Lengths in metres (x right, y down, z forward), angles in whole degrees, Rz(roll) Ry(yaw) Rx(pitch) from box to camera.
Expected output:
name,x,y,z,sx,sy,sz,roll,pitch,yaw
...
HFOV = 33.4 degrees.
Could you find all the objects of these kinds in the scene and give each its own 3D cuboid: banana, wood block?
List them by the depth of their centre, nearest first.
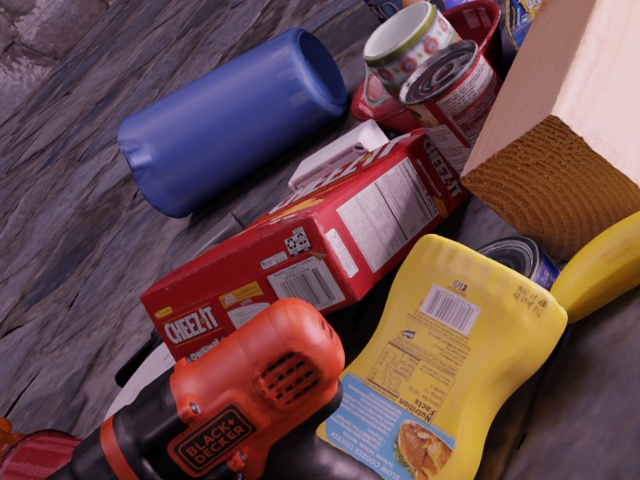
name,x,y,z,sx,sy,sz,roll,pitch,yaw
banana,0.202,0.004,0.583,0.198,0.037,0.069,-30,43,30
wood block,0.181,-0.098,0.701,0.091,0.090,0.205,-39,17,50

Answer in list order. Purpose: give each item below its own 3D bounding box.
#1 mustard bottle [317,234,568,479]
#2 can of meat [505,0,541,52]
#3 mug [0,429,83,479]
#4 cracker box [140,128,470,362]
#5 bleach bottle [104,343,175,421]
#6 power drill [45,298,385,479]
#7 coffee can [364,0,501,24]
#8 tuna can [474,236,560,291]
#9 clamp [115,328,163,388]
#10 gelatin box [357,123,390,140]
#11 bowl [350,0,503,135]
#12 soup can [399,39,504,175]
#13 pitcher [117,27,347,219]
name,x,y,z,sx,sy,sz,roll,pitch,yaw
mustard bottle,0.050,0.097,0.593,0.096,0.058,0.191,29,85,34
can of meat,0.204,-0.193,0.896,0.084,0.057,0.102,-32,24,28
mug,-0.193,0.198,0.793,0.082,0.093,0.117,-6,33,47
cracker box,-0.005,0.001,0.784,0.164,0.072,0.213,-25,8,34
bleach bottle,-0.055,0.128,0.736,0.251,0.068,0.102,3,53,56
power drill,-0.029,0.140,0.511,0.184,0.187,0.057,-37,24,8
coffee can,0.098,-0.250,1.056,0.103,0.140,0.103,-34,24,18
tuna can,0.110,0.038,0.666,0.086,0.033,0.086,-35,24,17
clamp,-0.129,0.094,0.905,0.172,0.039,0.120,-51,20,19
gelatin box,0.026,-0.069,0.993,0.089,0.030,0.073,-35,22,17
bowl,0.107,-0.144,0.963,0.162,0.055,0.162,-34,24,18
soup can,0.115,-0.088,0.790,0.069,0.102,0.068,-34,24,17
pitcher,-0.090,-0.134,1.189,0.243,0.145,0.149,-27,39,24
